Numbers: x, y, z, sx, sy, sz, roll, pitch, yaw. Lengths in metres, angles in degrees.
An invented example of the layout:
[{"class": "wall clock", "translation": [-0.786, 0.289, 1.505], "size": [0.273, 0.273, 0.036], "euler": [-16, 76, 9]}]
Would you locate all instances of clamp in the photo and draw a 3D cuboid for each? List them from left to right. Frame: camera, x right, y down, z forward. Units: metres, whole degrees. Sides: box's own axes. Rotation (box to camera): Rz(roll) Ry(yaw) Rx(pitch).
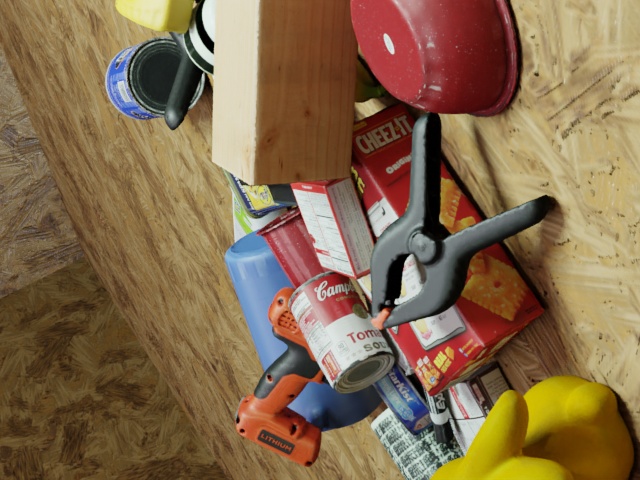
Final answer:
[{"class": "clamp", "translation": [-0.108, -0.200, 1.130], "size": [0.036, 0.164, 0.210], "euler": [-31, 64, 41]}, {"class": "clamp", "translation": [0.095, 0.003, 0.801], "size": [0.120, 0.039, 0.172], "euler": [35, 119, 33]}]

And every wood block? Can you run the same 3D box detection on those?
[{"class": "wood block", "translation": [-0.027, -0.155, 0.842], "size": [0.091, 0.090, 0.206], "euler": [32, 124, 58]}]

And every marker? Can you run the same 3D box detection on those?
[{"class": "marker", "translation": [0.109, 0.147, 1.017], "size": [0.020, 0.020, 0.121], "euler": [36, 148, 55]}]

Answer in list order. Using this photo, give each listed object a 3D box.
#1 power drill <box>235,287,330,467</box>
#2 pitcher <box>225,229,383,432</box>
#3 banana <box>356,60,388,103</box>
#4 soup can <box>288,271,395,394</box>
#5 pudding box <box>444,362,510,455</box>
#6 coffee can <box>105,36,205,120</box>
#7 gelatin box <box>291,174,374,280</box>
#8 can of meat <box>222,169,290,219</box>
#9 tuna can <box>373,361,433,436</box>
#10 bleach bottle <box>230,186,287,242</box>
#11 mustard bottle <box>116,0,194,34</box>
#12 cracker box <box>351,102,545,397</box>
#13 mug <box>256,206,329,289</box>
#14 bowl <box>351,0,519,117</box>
[{"class": "power drill", "translation": [0.003, 0.158, 1.166], "size": [0.184, 0.188, 0.057], "euler": [28, -154, -2]}, {"class": "pitcher", "translation": [-0.021, 0.100, 1.286], "size": [0.149, 0.144, 0.243], "euler": [6, 121, 57]}, {"class": "banana", "translation": [-0.001, -0.191, 0.931], "size": [0.198, 0.037, 0.070], "euler": [57, 145, 12]}, {"class": "soup can", "translation": [0.021, 0.090, 1.040], "size": [0.102, 0.068, 0.068], "euler": [60, 164, 28]}, {"class": "pudding box", "translation": [0.155, 0.168, 1.019], "size": [0.090, 0.039, 0.114], "euler": [62, 165, 4]}, {"class": "coffee can", "translation": [-0.219, -0.211, 1.407], "size": [0.103, 0.102, 0.140], "euler": [66, 162, -14]}, {"class": "gelatin box", "translation": [0.014, -0.014, 0.921], "size": [0.073, 0.030, 0.089], "euler": [15, 128, 65]}, {"class": "can of meat", "translation": [-0.061, -0.080, 1.202], "size": [0.084, 0.057, 0.102], "euler": [-14, 105, 57]}, {"class": "tuna can", "translation": [0.085, 0.154, 1.075], "size": [0.086, 0.034, 0.086], "euler": [52, -175, -7]}, {"class": "bleach bottle", "translation": [-0.070, -0.014, 1.351], "size": [0.103, 0.068, 0.251], "euler": [48, 155, 32]}, {"class": "mustard bottle", "translation": [-0.146, -0.304, 1.032], "size": [0.096, 0.058, 0.192], "euler": [36, 118, 43]}, {"class": "cracker box", "translation": [0.086, 0.012, 0.924], "size": [0.214, 0.072, 0.164], "euler": [58, 161, 15]}, {"class": "mug", "translation": [-0.008, 0.001, 1.170], "size": [0.081, 0.093, 0.117], "euler": [59, -166, -6]}, {"class": "bowl", "translation": [0.069, -0.150, 0.753], "size": [0.162, 0.055, 0.162], "euler": [53, 161, 27]}]
